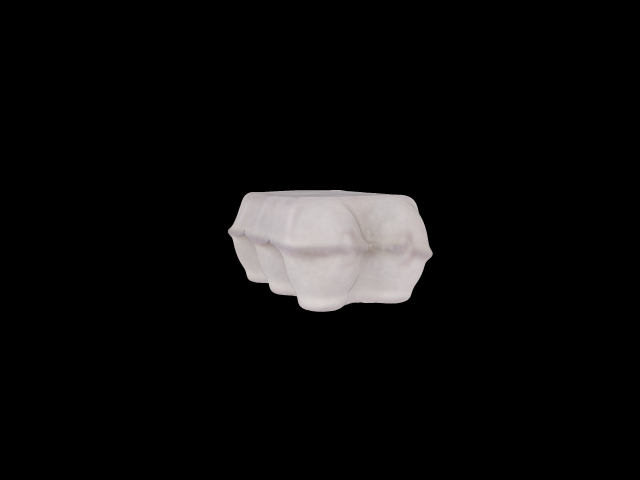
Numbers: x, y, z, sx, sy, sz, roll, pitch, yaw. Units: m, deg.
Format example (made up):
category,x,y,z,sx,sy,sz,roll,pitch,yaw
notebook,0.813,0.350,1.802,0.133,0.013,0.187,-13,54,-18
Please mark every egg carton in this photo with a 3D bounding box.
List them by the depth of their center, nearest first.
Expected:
category,x,y,z,sx,sy,sz,roll,pitch,yaw
egg carton,0.004,0.001,0.400,0.107,0.069,0.150,-4,8,-27
